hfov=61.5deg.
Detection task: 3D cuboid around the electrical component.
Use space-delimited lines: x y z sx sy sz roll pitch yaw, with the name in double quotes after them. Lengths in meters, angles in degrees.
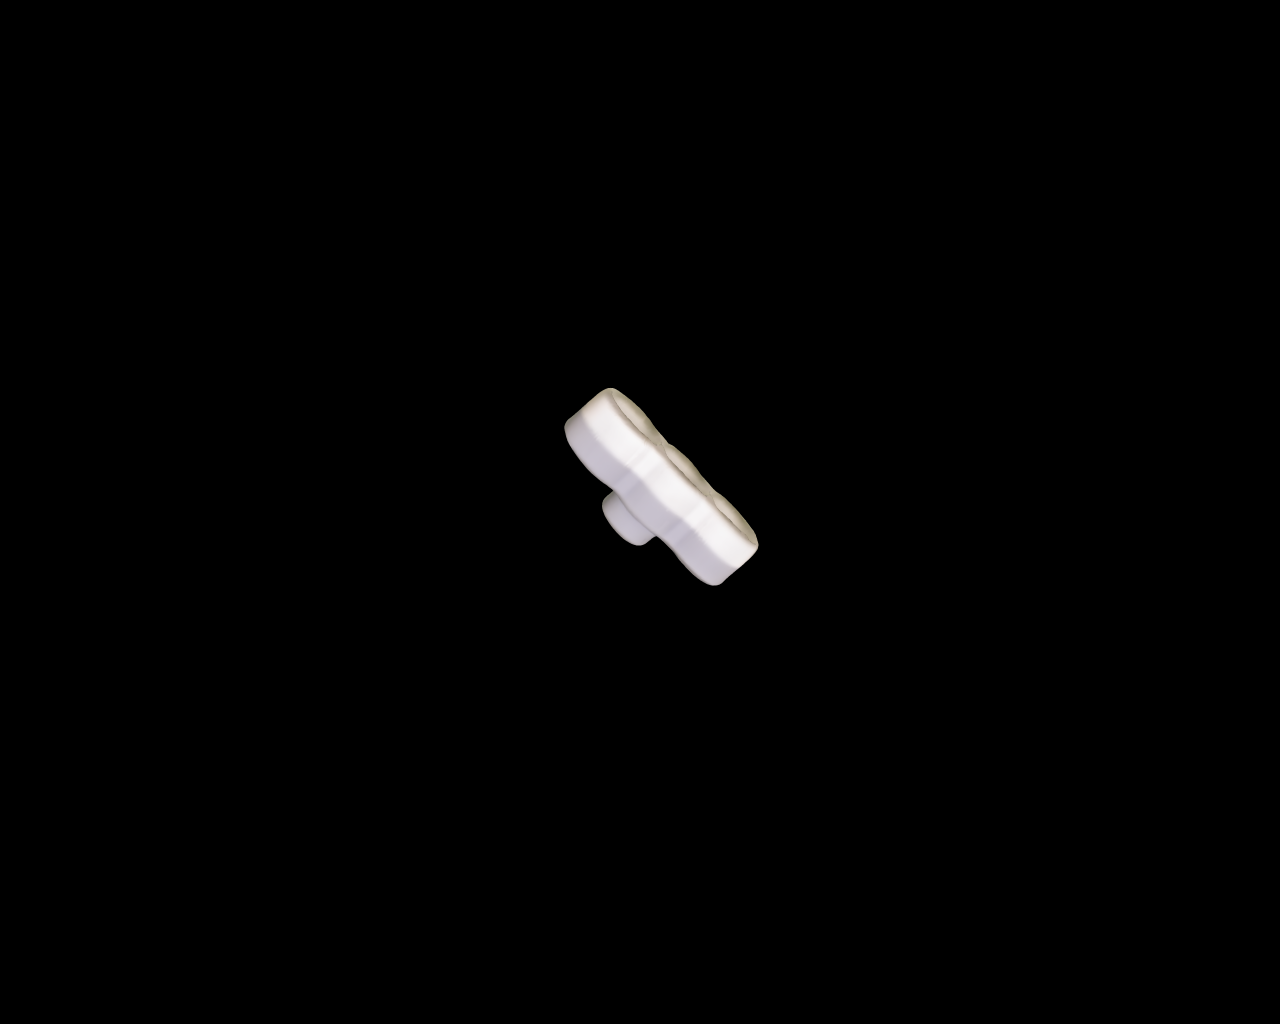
0.001 -0.003 0.650 0.073 0.138 0.052 -41 15 14 "electrical component"
